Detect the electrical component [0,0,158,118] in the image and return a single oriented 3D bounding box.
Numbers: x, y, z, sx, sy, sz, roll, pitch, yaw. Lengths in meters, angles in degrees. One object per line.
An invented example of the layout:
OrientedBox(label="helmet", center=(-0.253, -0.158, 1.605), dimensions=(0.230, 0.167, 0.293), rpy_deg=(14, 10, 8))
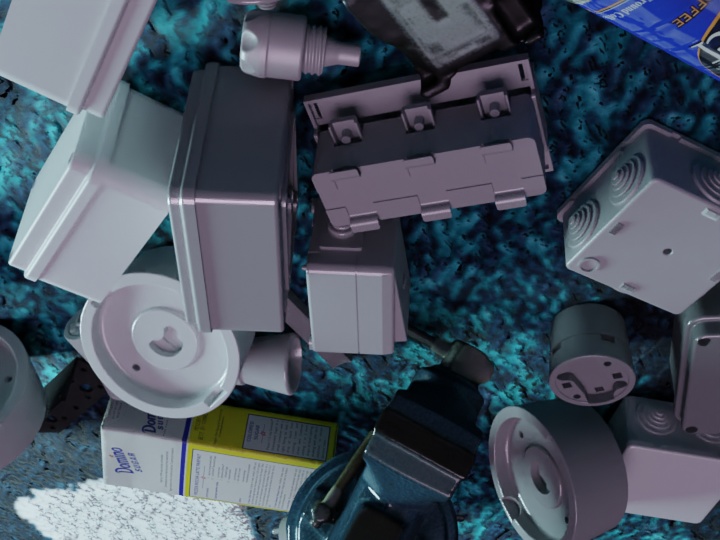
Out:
OrientedBox(label="electrical component", center=(-0.124, -0.137, 0.508), dimensions=(0.057, 0.078, 0.113), rpy_deg=(24, 135, -16))

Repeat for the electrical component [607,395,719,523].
OrientedBox(label="electrical component", center=(0.224, 0.140, 0.798), dimensions=(0.100, 0.048, 0.099), rpy_deg=(10, 138, -4))

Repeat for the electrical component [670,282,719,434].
OrientedBox(label="electrical component", center=(0.244, 0.052, 0.692), dimensions=(0.078, 0.057, 0.113), rpy_deg=(-2, 137, 9))

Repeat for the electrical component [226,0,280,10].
OrientedBox(label="electrical component", center=(-0.047, -0.158, 0.502), dimensions=(0.043, 0.043, 0.081), rpy_deg=(2, 138, 4))

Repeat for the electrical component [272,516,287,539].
OrientedBox(label="electrical component", center=(-0.041, 0.220, 0.896), dimensions=(0.079, 0.077, 0.044), rpy_deg=(-18, 133, 24))

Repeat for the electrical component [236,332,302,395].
OrientedBox(label="electrical component", center=(-0.077, 0.064, 0.755), dimensions=(0.065, 0.044, 0.044), rpy_deg=(3, 138, 11))

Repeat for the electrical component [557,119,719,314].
OrientedBox(label="electrical component", center=(0.175, -0.027, 0.619), dimensions=(0.100, 0.048, 0.099), rpy_deg=(22, 136, -17))

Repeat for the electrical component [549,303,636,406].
OrientedBox(label="electrical component", center=(0.152, 0.055, 0.713), dimensions=(0.055, 0.047, 0.055), rpy_deg=(3, 138, 3))

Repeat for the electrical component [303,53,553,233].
OrientedBox(label="electrical component", center=(0.038, -0.065, 0.581), dimensions=(0.121, 0.063, 0.078), rpy_deg=(-8, 136, 15))

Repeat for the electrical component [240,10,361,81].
OrientedBox(label="electrical component", center=(-0.030, -0.114, 0.556), dimensions=(0.061, 0.035, 0.035), rpy_deg=(6, 138, -4))

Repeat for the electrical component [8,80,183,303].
OrientedBox(label="electrical component", center=(-0.150, -0.045, 0.615), dimensions=(0.057, 0.078, 0.113), rpy_deg=(24, 135, -23))

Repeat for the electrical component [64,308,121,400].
OrientedBox(label="electrical component", center=(-0.177, 0.055, 0.757), dimensions=(0.044, 0.044, 0.065), rpy_deg=(-16, 129, 22))

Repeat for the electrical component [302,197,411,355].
OrientedBox(label="electrical component", center=(0.000, 0.000, 0.659), dimensions=(0.061, 0.061, 0.096), rpy_deg=(2, 138, 4))

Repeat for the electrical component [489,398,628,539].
OrientedBox(label="electrical component", center=(0.146, 0.143, 0.770), dimensions=(0.060, 0.108, 0.108), rpy_deg=(-12, 144, -23))

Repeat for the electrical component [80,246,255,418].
OrientedBox(label="electrical component", center=(-0.120, 0.036, 0.706), dimensions=(0.108, 0.060, 0.108), rpy_deg=(6, 119, 12))

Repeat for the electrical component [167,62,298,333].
OrientedBox(label="electrical component", center=(-0.065, -0.039, 0.589), dimensions=(0.056, 0.108, 0.108), rpy_deg=(2, 138, 0))

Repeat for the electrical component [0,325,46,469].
OrientedBox(label="electrical component", center=(-0.278, 0.097, 0.768), dimensions=(0.108, 0.108, 0.060), rpy_deg=(-2, 144, 8))
